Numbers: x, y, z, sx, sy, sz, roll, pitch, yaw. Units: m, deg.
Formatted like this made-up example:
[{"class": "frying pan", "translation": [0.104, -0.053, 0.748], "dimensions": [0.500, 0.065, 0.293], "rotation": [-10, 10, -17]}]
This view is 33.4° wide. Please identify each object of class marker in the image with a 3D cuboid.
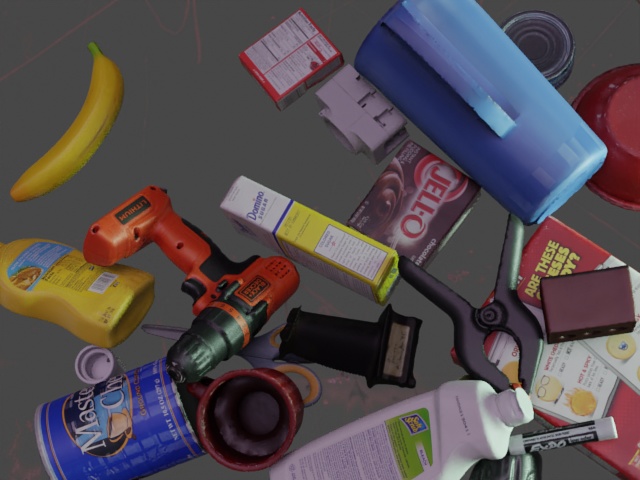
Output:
[{"class": "marker", "translation": [0.198, 0.175, 0.935], "dimensions": [0.121, 0.020, 0.020], "rotation": [-14, 72, 16]}]

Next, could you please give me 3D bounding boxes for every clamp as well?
[{"class": "clamp", "translation": [0.141, 0.068, 0.962], "dimensions": [0.120, 0.039, 0.171], "rotation": [-15, 71, 12]}]

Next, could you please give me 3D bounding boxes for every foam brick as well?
[{"class": "foam brick", "translation": [0.235, 0.058, 0.940], "dimensions": [0.078, 0.053, 0.051], "rotation": [-9, 71, 9]}]

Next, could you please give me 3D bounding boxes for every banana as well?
[{"class": "banana", "translation": [-0.263, -0.120, 1.157], "dimensions": [0.070, 0.037, 0.197], "rotation": [19, 76, 31]}]

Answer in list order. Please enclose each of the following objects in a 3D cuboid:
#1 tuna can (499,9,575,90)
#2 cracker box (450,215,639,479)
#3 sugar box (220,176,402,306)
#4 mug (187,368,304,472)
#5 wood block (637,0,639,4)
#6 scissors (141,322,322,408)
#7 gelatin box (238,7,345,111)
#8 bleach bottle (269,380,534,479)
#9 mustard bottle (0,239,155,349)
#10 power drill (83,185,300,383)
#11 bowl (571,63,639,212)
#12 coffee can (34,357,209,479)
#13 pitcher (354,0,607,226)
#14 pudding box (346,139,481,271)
[{"class": "tuna can", "translation": [0.219, -0.193, 1.100], "dimensions": [0.086, 0.033, 0.086], "rotation": [-3, 74, 9]}, {"class": "cracker box", "translation": [0.255, 0.105, 0.989], "dimensions": [0.214, 0.072, 0.164], "rotation": [34, 82, 17]}, {"class": "sugar box", "translation": [-0.007, 0.001, 1.049], "dimensions": [0.176, 0.093, 0.048], "rotation": [29, 79, 15]}, {"class": "mug", "translation": [-0.072, 0.159, 1.005], "dimensions": [0.117, 0.081, 0.093], "rotation": [24, 93, 9]}, {"class": "wood block", "translation": [0.384, -0.250, 1.061], "dimensions": [0.090, 0.091, 0.206], "rotation": [-33, 72, -2]}, {"class": "scissors", "translation": [-0.080, 0.124, 1.064], "dimensions": [0.202, 0.016, 0.096], "rotation": [-5, 75, 7]}, {"class": "gelatin box", "translation": [-0.030, -0.193, 1.143], "dimensions": [0.089, 0.030, 0.073], "rotation": [-37, 71, -3]}, {"class": "bleach bottle", "translation": [0.075, 0.197, 0.941], "dimensions": [0.251, 0.068, 0.102], "rotation": [-29, 70, 27]}, {"class": "mustard bottle", "translation": [-0.272, 0.043, 1.085], "dimensions": [0.192, 0.058, 0.096], "rotation": [19, 40, 14]}, {"class": "power drill", "translation": [-0.136, 0.039, 1.035], "dimensions": [0.188, 0.057, 0.184], "rotation": [36, 44, 13]}, {"class": "bowl", "translation": [0.324, -0.112, 1.049], "dimensions": [0.162, 0.055, 0.162], "rotation": [-3, 73, 8]}, {"class": "coffee can", "translation": [-0.186, 0.180, 1.020], "dimensions": [0.140, 0.103, 0.103], "rotation": [-21, 72, 2]}, {"class": "pitcher", "translation": [0.154, -0.133, 1.026], "dimensions": [0.149, 0.145, 0.243], "rotation": [-34, 76, -34]}, {"class": "pudding box", "translation": [0.095, -0.031, 1.070], "dimensions": [0.090, 0.039, 0.113], "rotation": [34, 82, 16]}]
